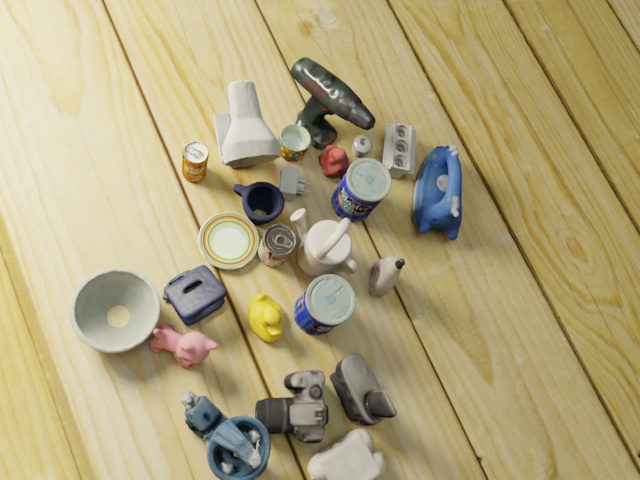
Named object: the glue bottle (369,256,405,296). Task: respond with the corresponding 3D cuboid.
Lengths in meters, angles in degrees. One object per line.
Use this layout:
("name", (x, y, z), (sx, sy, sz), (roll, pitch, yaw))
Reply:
("glue bottle", (0.149, 0.068, 1.241), (0.037, 0.173, 0.078), (5, 71, -12))

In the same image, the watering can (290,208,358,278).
("watering can", (0.010, 0.006, 1.214), (0.173, 0.194, 0.101), (20, 68, -7))

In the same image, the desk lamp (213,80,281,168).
("desk lamp", (-0.166, -0.232, 1.236), (0.118, 0.213, 0.203), (-9, 75, -17))

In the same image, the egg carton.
("egg carton", (0.054, 0.453, 1.146), (0.150, 0.069, 0.107), (-29, 81, -21))

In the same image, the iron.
("iron", (0.300, -0.139, 1.365), (0.119, 0.141, 0.258), (10, 70, -11))

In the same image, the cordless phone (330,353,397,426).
("cordless phone", (0.099, 0.295, 1.147), (0.094, 0.185, 0.147), (-27, 80, -21))

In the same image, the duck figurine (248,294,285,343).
("duck figurine", (-0.107, 0.158, 1.192), (0.078, 0.086, 0.104), (-18, 77, -19))

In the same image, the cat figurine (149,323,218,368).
("cat figurine", (-0.268, 0.204, 1.118), (0.128, 0.117, 0.067), (26, 68, -5))

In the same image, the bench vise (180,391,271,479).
("bench vise", (-0.176, 0.363, 1.034), (0.207, 0.219, 0.121), (27, 68, -4))

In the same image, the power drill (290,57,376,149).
("power drill", (0.018, -0.298, 1.307), (0.229, 0.208, 0.076), (46, 68, 4))

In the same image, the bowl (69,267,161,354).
("bowl", (-0.399, 0.142, 1.128), (0.168, 0.074, 0.167), (4, 71, -13))

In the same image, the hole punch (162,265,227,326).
("hole punch", (-0.257, 0.108, 1.167), (0.109, 0.091, 0.101), (-33, 83, -21))

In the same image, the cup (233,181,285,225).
("cup", (-0.142, -0.076, 1.255), (0.118, 0.095, 0.092), (28, 68, -4))

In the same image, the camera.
("camera", (-0.057, 0.332, 1.140), (0.137, 0.100, 0.143), (2, 72, -14))

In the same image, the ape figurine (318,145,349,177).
("ape figurine", (0.037, -0.189, 1.340), (0.076, 0.092, 0.078), (24, 68, -6))
